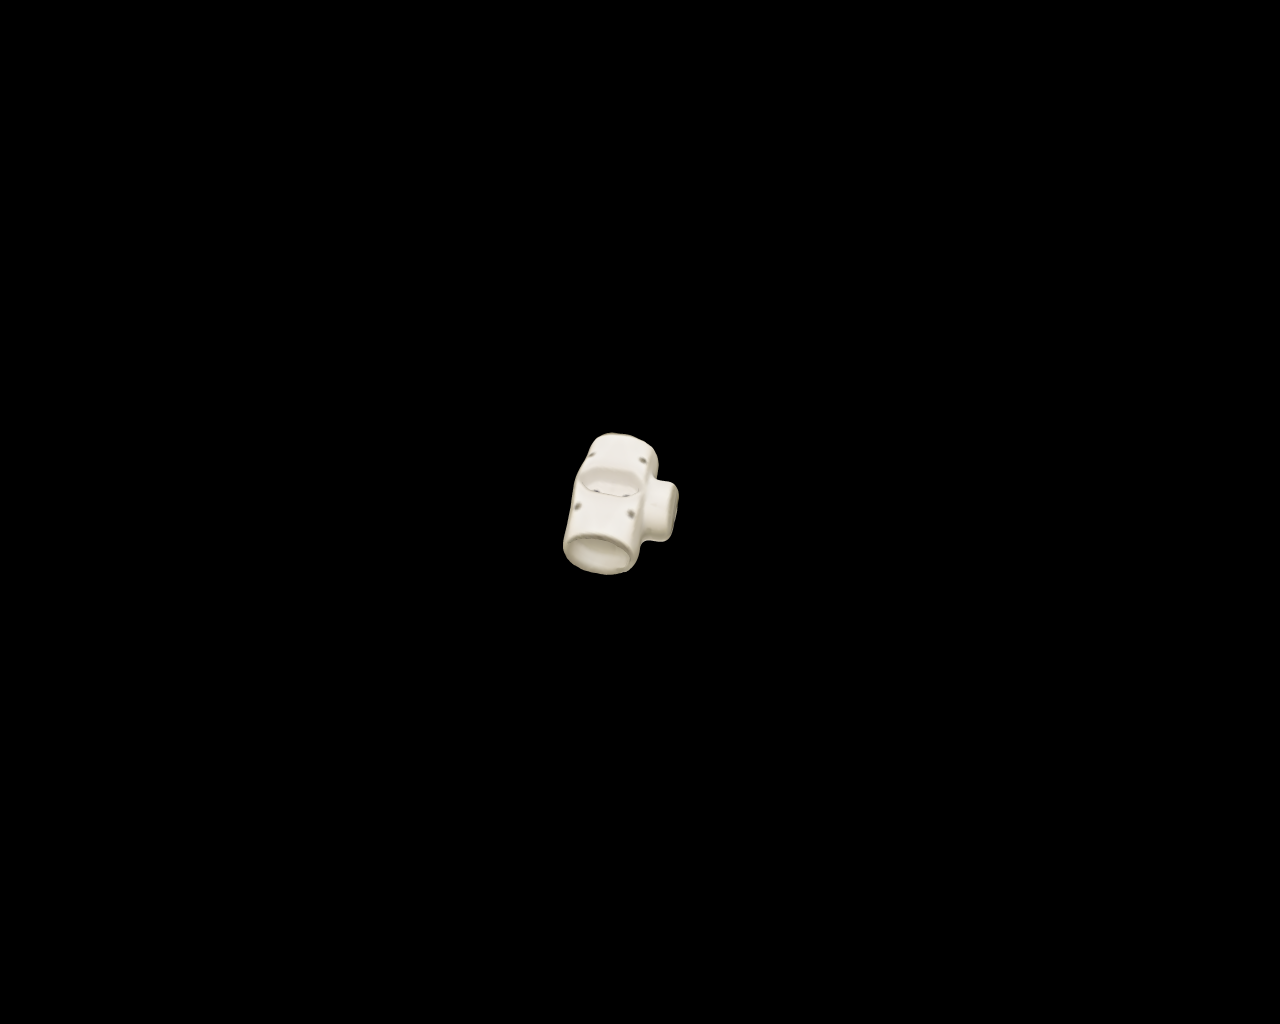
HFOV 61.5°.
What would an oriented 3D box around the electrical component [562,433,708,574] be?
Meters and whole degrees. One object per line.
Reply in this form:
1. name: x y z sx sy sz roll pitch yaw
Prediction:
1. electrical component: 0.001 -0.003 0.650 0.079 0.077 0.043 9 -36 7
